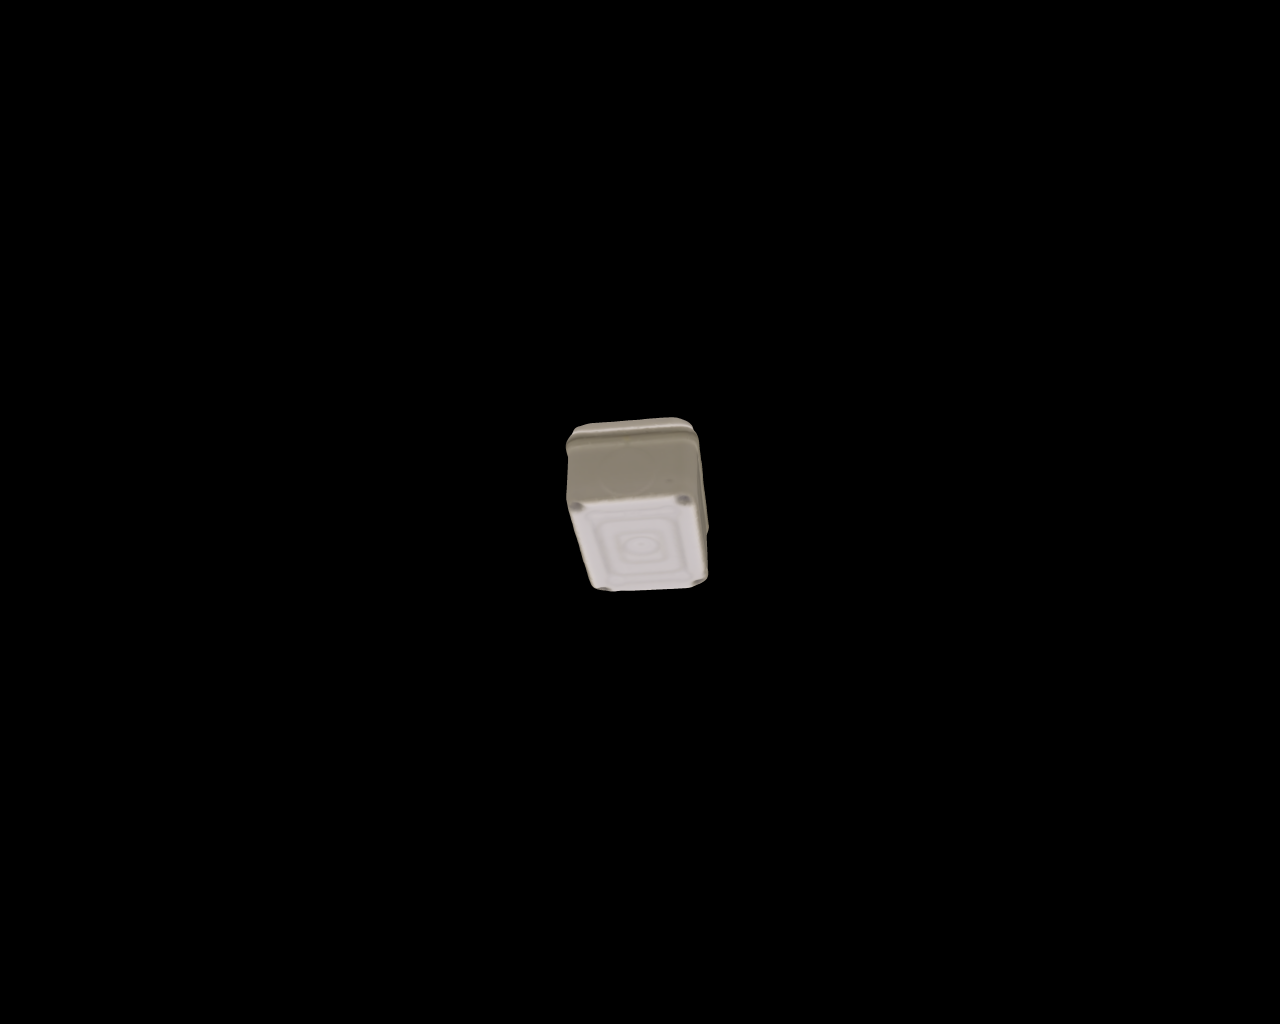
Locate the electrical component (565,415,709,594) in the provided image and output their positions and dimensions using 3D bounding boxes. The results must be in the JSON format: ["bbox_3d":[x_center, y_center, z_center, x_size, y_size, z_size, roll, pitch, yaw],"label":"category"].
[{"bbox_3d":[0.001,-0.003,0.650,0.078,0.057,0.113,-3,-33,5],"label":"electrical component"}]
